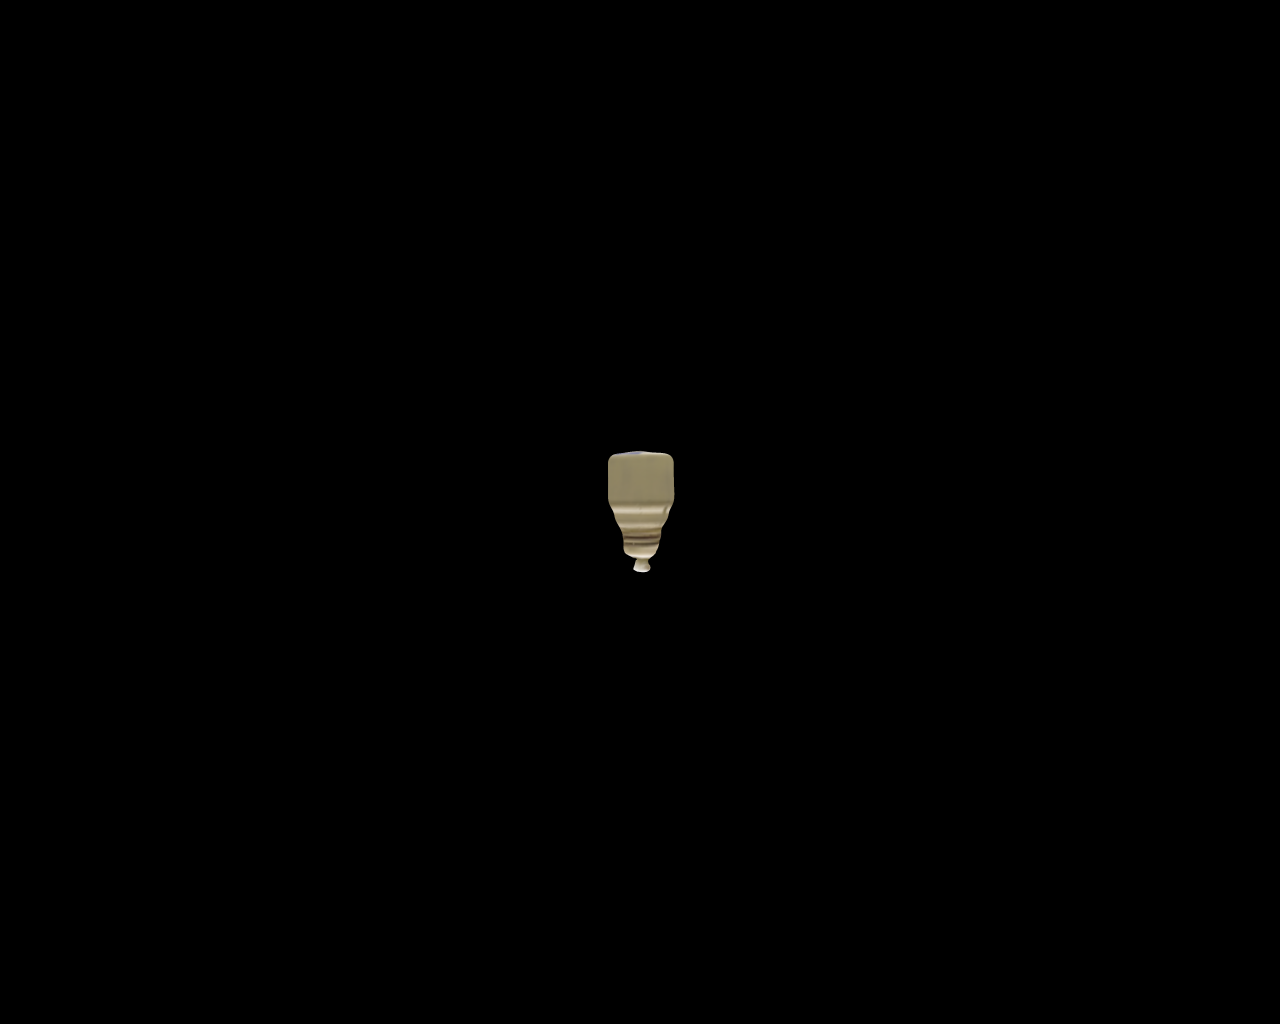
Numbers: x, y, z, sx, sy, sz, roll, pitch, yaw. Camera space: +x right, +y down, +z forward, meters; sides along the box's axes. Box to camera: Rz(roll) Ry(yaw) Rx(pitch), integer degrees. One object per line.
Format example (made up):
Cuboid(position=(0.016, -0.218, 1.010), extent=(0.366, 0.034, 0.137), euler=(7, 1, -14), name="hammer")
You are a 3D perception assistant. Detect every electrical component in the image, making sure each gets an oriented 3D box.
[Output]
Cuboid(position=(0.001, -0.003, 0.650), extent=(0.040, 0.078, 0.040), euler=(0, 0, 0), name="electrical component")
